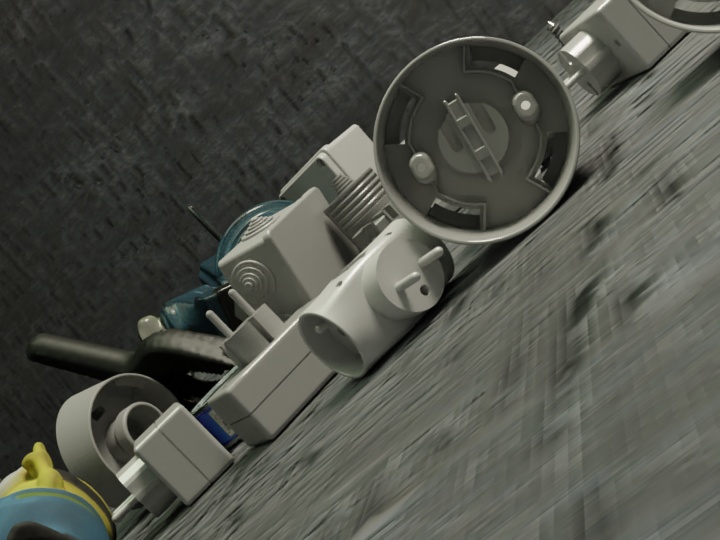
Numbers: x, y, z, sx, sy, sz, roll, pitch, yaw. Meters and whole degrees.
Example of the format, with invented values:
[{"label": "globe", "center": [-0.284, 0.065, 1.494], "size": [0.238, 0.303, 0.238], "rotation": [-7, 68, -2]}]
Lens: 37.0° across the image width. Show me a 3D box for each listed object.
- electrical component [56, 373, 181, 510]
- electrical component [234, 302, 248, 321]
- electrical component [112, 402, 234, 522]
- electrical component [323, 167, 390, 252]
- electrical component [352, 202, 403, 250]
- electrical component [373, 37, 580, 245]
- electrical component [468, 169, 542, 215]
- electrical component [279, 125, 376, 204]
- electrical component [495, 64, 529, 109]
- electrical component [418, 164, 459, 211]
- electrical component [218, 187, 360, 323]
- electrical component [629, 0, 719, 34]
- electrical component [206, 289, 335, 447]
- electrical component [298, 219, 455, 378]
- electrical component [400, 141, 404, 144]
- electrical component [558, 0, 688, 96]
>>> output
[{"label": "electrical component", "center": [-0.176, 0.127, 0.800], "size": [0.064, 0.099, 0.099], "rotation": [-33, 10, 36]}, {"label": "electrical component", "center": [-0.053, 0.009, 0.849], "size": [0.089, 0.056, 0.050], "rotation": [-31, -42, -37]}, {"label": "electrical component", "center": [-0.123, 0.125, 0.659], "size": [0.077, 0.047, 0.066], "rotation": [-44, 4, -12]}, {"label": "electrical component", "center": [0.011, -0.032, 0.712], "size": [0.043, 0.081, 0.043], "rotation": [-43, 4, 4]}, {"label": "electrical component", "center": [0.023, -0.014, 0.670], "size": [0.040, 0.046, 0.040], "rotation": [-43, 4, 4]}, {"label": "electrical component", "center": [0.057, -0.064, 0.530], "size": [0.099, 0.099, 0.064], "rotation": [-43, -2, 11]}, {"label": "electrical component", "center": [0.069, -0.056, 0.595], "size": [0.045, 0.055, 0.045], "rotation": [-43, 4, 4]}, {"label": "electrical component", "center": [-0.008, -0.064, 1.013], "size": [0.056, 0.108, 0.109], "rotation": [-43, 4, -32]}, {"label": "electrical component", "center": [0.133, -0.145, 0.968], "size": [0.099, 0.064, 0.099], "rotation": [-40, -10, -8]}, {"label": "electrical component", "center": [0.061, -0.077, 0.854], "size": [0.109, 0.056, 0.108], "rotation": [-42, 5, 17]}, {"label": "electrical component", "center": [-0.038, 0.005, 0.708], "size": [0.048, 0.099, 0.099], "rotation": [-27, 12, 28]}, {"label": "electrical component", "center": [0.159, -0.155, 0.483], "size": [0.099, 0.099, 0.064], "rotation": [-42, -2, 16]}, {"label": "electrical component", "center": [-0.056, 0.045, 0.622], "size": [0.083, 0.075, 0.047], "rotation": [-46, 5, -25]}, {"label": "electrical component", "center": [0.016, 0.008, 0.532], "size": [0.077, 0.043, 0.079], "rotation": [-46, 5, -30]}, {"label": "electrical component", "center": [0.042, -0.084, 1.053], "size": [0.096, 0.061, 0.061], "rotation": [-41, 5, 35]}, {"label": "electrical component", "center": [0.149, -0.134, 0.667], "size": [0.076, 0.047, 0.083], "rotation": [-44, 4, -2]}]
